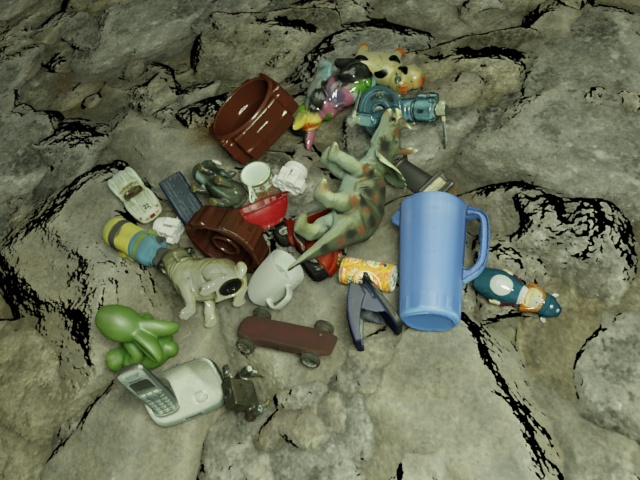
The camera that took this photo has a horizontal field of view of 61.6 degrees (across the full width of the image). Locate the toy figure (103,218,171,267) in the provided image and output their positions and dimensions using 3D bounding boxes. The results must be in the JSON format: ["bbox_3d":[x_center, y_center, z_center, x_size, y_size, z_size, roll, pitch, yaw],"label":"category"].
[{"bbox_3d":[-0.408,0.005,1.204,0.180,0.089,0.082,25,61,29],"label":"toy figure"}]

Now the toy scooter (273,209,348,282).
[{"bbox_3d":[-0.002,-0.003,1.118,0.135,0.075,0.184,-36,51,-12],"label":"toy scooter"}]

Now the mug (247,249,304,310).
[{"bbox_3d":[-0.091,0.091,1.063,0.107,0.080,0.110,-43,51,28],"label":"mug"}]

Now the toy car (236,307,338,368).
[{"bbox_3d":[-0.064,0.186,1.019,0.202,0.053,0.089,7,46,21],"label":"toy car"}]

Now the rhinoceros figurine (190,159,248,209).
[{"bbox_3d":[-0.234,-0.135,1.232,0.112,0.073,0.191,0,26,-39],"label":"rhinoceros figurine"}]

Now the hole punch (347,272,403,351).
[{"bbox_3d":[0.082,0.134,0.974,0.092,0.142,0.116,-31,67,-2],"label":"hole punch"}]

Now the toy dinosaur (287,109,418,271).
[{"bbox_3d":[0.072,-0.076,1.071,0.192,0.131,0.405,24,66,-9],"label":"toy dinosaur"}]

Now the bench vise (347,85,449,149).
[{"bbox_3d":[0.160,-0.280,1.202,0.224,0.128,0.240,25,32,35],"label":"bench vise"}]

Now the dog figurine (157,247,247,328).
[{"bbox_3d":[-0.240,0.057,1.100,0.172,0.121,0.191,-35,55,2],"label":"dog figurine"}]

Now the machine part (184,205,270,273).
[{"bbox_3d":[-0.189,-0.001,1.107,0.180,0.179,0.056,13,58,22],"label":"machine part"}]

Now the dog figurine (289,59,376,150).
[{"bbox_3d":[0.017,-0.324,1.299,0.192,0.108,0.219,11,65,35],"label":"dog figurine"}]

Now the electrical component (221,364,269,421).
[{"bbox_3d":[-0.134,0.274,0.974,0.045,0.078,0.102,-36,46,19],"label":"electrical component"}]

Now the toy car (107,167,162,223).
[{"bbox_3d":[-0.455,-0.112,1.314,0.073,0.056,0.202,-39,57,-12],"label":"toy car"}]

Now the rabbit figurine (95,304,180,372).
[{"bbox_3d":[-0.355,0.187,1.022,0.159,0.170,0.121,10,61,21],"label":"rabbit figurine"}]

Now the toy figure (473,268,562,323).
[{"bbox_3d":[0.356,0.098,0.968,0.155,0.064,0.058,23,21,27],"label":"toy figure"}]

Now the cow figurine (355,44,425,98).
[{"bbox_3d":[0.166,-0.416,1.338,0.195,0.085,0.127,18,58,22],"label":"cow figurine"}]

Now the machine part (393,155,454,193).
[{"bbox_3d":[0.217,-0.133,1.168,0.139,0.039,0.084,38,81,29],"label":"machine part"}]

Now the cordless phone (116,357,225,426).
[{"bbox_3d":[-0.260,0.246,0.951,0.147,0.184,0.089,-21,50,1],"label":"cordless phone"}]

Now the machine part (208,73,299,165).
[{"bbox_3d":[-0.165,-0.295,1.292,0.201,0.087,0.202,-46,37,4],"label":"machine part"}]

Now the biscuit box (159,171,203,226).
[{"bbox_3d":[-0.302,-0.075,1.248,0.063,0.059,0.203,-34,56,-7],"label":"biscuit box"}]
